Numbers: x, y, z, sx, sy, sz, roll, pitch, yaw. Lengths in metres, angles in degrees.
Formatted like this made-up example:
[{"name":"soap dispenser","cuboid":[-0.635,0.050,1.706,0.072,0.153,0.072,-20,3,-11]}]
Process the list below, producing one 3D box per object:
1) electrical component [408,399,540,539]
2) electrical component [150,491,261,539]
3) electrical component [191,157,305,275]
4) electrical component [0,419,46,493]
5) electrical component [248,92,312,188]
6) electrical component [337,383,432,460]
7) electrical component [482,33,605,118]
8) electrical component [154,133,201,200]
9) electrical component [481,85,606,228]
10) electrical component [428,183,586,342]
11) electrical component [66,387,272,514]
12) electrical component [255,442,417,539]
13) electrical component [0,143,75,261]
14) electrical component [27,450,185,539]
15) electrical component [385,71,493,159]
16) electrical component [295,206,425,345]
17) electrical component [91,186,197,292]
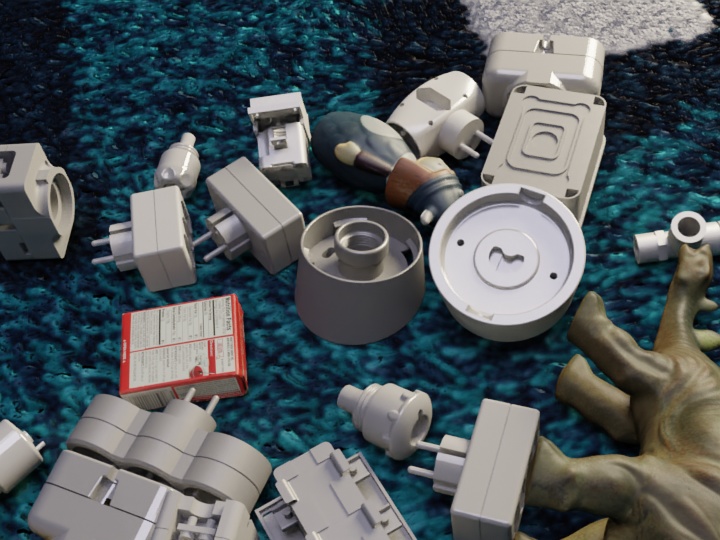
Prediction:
[{"name":"electrical component","cuboid":[0.069,0.128,0.689,0.076,0.047,0.083,11,55,16]},{"name":"electrical component","cuboid":[-0.092,0.180,0.645,0.050,0.089,0.055,6,54,13]},{"name":"electrical component","cuboid":[-0.095,-0.033,0.837,0.076,0.047,0.083,-34,55,-17]},{"name":"electrical component","cuboid":[-0.254,0.137,0.733,0.040,0.040,0.078,34,64,29]},{"name":"electrical component","cuboid":[-0.063,-0.104,0.875,0.042,0.081,0.063,-7,74,4]},{"name":"electrical component","cuboid":[0.014,0.096,0.724,0.062,0.048,0.048,20,58,30]},{"name":"electrical component","cuboid":[0.151,-0.155,0.892,0.095,0.053,0.059,7,54,13]},{"name":"electrical component","cuboid":[-0.150,-0.089,0.897,0.035,0.035,0.061,1,51,9]},{"name":"electrical component","cuboid":[0.143,-0.081,0.834,0.078,0.057,0.113,12,55,17]},{"name":"electrical component","cuboid":[0.105,-0.001,0.770,0.108,0.060,0.108,-3,67,8]},{"name":"electrical component","cuboid":[-0.122,0.112,0.726,0.138,0.052,0.073,15,56,19]},{"name":"electrical component","cuboid":[-0.006,0.170,0.657,0.079,0.063,0.121,-27,54,-13]},{"name":"electrical component","cuboid":[-0.263,-0.053,0.850,0.056,0.089,0.050,-2,52,7]},{"name":"electrical component","cuboid":[-0.159,0.161,0.687,0.095,0.053,0.059,15,65,20]},{"name":"electrical component","cuboid":[0.074,-0.116,0.879,0.077,0.043,0.079,-40,57,-21]},{"name":"electrical component","cuboid":[0.000,0.000,0.803,0.099,0.064,0.099,1,41,-1]},{"name":"electrical component","cuboid":[-0.172,-0.021,0.839,0.077,0.047,0.065,-12,52,-1]}]
